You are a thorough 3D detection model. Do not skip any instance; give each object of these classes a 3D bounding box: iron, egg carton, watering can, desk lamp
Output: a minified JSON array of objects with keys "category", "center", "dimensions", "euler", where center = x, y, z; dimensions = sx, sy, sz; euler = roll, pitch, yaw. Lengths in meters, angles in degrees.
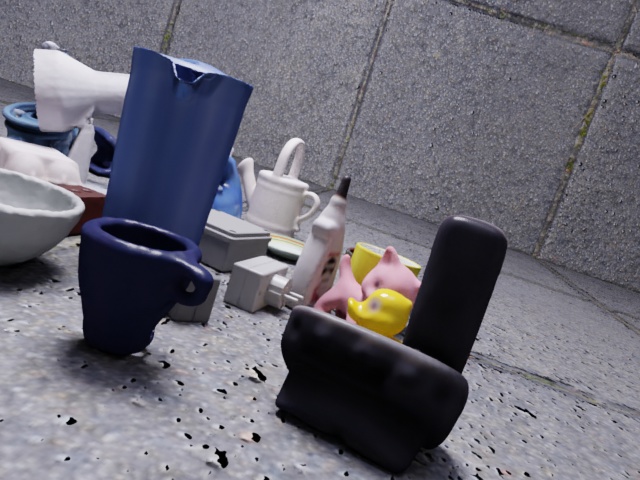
[{"category":"iron","center":[-0.189,-0.088,0.960],"dimensions":[0.118,0.141,0.258],"euler":[18,9,0]},{"category":"egg carton","center":[-0.409,-0.096,0.810],"dimensions":[0.108,0.069,0.149],"euler":[8,14,-46]},{"category":"watering can","center":[-0.080,-0.103,1.090],"dimensions":[0.173,0.194,0.101],"euler":[17,9,-4]},{"category":"desk lamp","center":[-0.360,-0.172,0.902],"dimensions":[0.204,0.213,0.117],"euler":[14,10,-25]}]

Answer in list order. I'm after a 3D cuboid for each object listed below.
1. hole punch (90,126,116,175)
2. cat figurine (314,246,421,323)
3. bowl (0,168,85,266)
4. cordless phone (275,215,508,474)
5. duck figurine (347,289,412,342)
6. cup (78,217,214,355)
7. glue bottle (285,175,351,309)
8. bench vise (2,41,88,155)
[{"category":"hole punch","center":[-0.431,-0.181,1.193],"dimensions":[0.108,0.091,0.101],"euler":[26,12,40]},{"category":"cat figurine","center":[0.061,0.060,0.654],"dimensions":[0.067,0.118,0.127],"euler":[9,13,-44]},{"category":"bowl","center":[-0.313,-0.019,0.533],"dimensions":[0.167,0.075,0.167],"euler":[18,9,-3]},{"category":"cordless phone","center":[0.054,0.059,0.435],"dimensions":[0.147,0.185,0.094],"euler":[21,10,15]},{"category":"duck figurine","center":[0.065,0.093,0.568],"dimensions":[0.104,0.086,0.077],"euler":[18,9,0]},{"category":"cup","center":[-0.136,0.044,0.441],"dimensions":[0.117,0.095,0.092],"euler":[23,10,26]},{"category":"glue bottle","center":[0.007,0.003,0.709],"dimensions":[0.037,0.173,0.078],"euler":[21,10,19]},{"category":"bench vise","center":[-0.485,-0.239,1.031],"dimensions":[0.122,0.220,0.207],"euler":[16,10,-12]}]
